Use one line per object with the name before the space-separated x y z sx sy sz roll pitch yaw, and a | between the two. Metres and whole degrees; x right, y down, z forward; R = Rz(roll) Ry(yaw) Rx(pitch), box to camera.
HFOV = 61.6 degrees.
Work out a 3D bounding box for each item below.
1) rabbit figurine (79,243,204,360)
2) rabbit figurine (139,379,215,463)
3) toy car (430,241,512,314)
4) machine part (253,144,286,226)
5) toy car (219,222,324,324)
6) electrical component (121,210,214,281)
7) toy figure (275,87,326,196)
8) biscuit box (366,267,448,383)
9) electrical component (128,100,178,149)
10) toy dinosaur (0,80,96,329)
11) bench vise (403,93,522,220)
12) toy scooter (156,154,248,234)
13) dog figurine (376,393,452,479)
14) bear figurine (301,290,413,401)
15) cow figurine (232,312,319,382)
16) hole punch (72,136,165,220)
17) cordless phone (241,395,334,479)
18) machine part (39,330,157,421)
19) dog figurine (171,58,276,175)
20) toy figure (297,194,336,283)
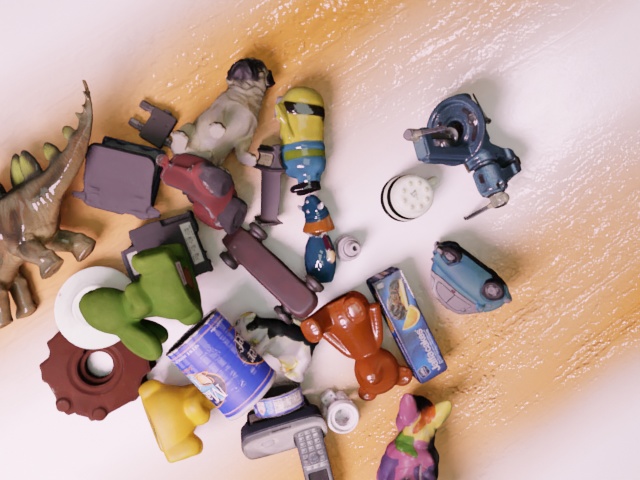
rabbit figurine | -0.273 0.097 0.823 0.170 0.121 0.159 -20 102 1
rabbit figurine | -0.203 0.260 0.896 0.173 0.122 0.162 -17 83 -22
toy car | 0.252 0.078 0.952 0.162 0.109 0.103 36 104 2
machine part | -0.088 -0.094 0.921 0.039 0.084 0.138 -5 100 -34
toy car | -0.084 0.053 0.913 0.202 0.053 0.089 41 87 16
electrical component | -0.259 0.022 0.900 0.134 0.058 0.114 -19 91 -7
toy figure | -0.028 -0.170 0.921 0.089 0.082 0.180 -10 88 -10
biscuit box | 0.154 0.150 0.956 0.059 0.063 0.202 -27 94 -6
electrical component | -0.274 -0.192 0.915 0.094 0.021 0.063 31 85 -6
toy dinosaur | -0.459 -0.023 0.824 0.198 0.105 0.471 45 98 -3
bench vise | 0.235 -0.152 0.917 0.240 0.129 0.223 -5 82 -40
toy scooter | -0.193 -0.083 0.864 0.135 0.183 0.075 25 70 13
dog figurine | 0.162 0.371 0.906 0.108 0.191 0.219 10 104 -2
bear figurine | 0.068 0.190 0.916 0.120 0.132 0.195 -25 89 17
cow figurine | -0.087 0.164 0.919 0.167 0.068 0.098 30 81 -10
hole punch | -0.321 -0.106 0.886 0.142 0.092 0.115 13 114 -11
cordless phone | -0.050 0.375 0.920 0.147 0.089 0.184 -15 96 -8
machine part | -0.365 0.205 0.886 0.179 0.056 0.179 0 89 -9
dog figurine | -0.166 -0.209 0.909 0.172 0.121 0.190 -8 53 24
toy figure | -0.004 -0.003 0.934 0.064 0.058 0.154 -2 94 14
